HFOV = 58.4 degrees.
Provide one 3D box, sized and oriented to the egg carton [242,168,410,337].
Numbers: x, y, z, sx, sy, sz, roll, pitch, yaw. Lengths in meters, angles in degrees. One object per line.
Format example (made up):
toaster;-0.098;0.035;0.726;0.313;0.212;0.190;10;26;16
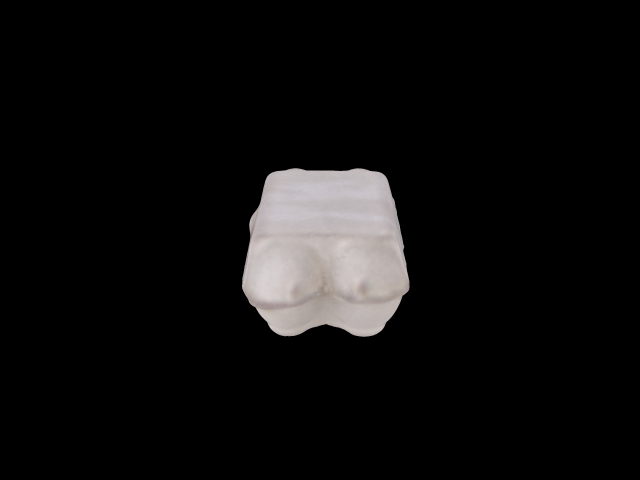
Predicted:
egg carton;0.004;0.001;0.400;0.107;0.069;0.150;0;32;0
